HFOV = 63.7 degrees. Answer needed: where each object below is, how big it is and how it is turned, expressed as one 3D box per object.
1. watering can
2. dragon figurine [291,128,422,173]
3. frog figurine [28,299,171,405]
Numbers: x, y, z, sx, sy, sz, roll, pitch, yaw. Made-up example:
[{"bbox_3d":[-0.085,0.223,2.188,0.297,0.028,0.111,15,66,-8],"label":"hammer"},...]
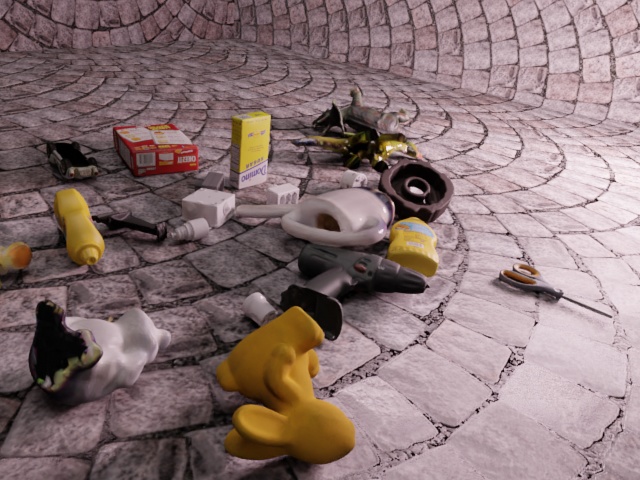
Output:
[{"bbox_3d":[0.003,-0.054,1.068,0.349,0.102,0.226,17,25,41],"label":"watering can"},{"bbox_3d":[0.118,-0.286,1.546,0.410,0.121,0.246,9,16,-5],"label":"dragon figurine"},{"bbox_3d":[-0.280,0.144,0.666,0.137,0.124,0.158,10,-10,23],"label":"frog figurine"}]
